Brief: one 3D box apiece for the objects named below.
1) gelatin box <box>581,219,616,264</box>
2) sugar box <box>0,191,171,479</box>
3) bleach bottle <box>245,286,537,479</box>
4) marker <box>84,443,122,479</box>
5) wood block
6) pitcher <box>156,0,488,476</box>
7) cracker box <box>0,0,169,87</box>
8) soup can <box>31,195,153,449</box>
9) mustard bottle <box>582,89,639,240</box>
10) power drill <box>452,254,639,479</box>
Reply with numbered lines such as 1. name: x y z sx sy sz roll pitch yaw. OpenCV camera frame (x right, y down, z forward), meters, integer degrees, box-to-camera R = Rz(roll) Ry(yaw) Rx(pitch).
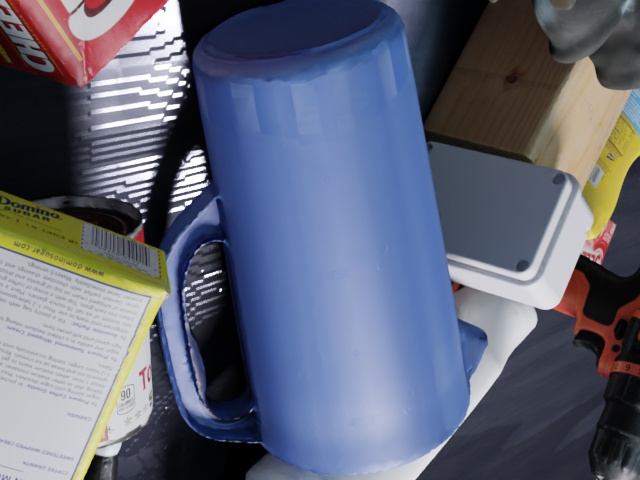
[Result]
1. gelatin box: 0.220 0.006 0.926 0.089 0.030 0.073 25 86 -52
2. sugar box: -0.138 0.072 0.441 0.093 0.048 0.176 22 107 -17
3. bleach bottle: 0.069 0.096 0.703 0.250 0.103 0.068 -40 101 -25
4. marker: -0.109 0.081 0.562 0.020 0.020 0.121 -4 108 -50
5. wood block: 0.167 -0.133 0.750 0.090 0.091 0.206 43 72 -49
6. pitcher: -0.004 0.001 0.581 0.149 0.145 0.243 -46 134 -46
7. cracker box: -0.084 -0.194 0.428 0.213 0.072 0.164 -53 138 -21
8. soup can: -0.114 0.038 0.496 0.068 0.069 0.102 -23 122 -44
9. mustard bottle: 0.222 -0.099 0.848 0.096 0.058 0.191 41 69 -15
10. power drill: 0.182 0.070 0.778 0.057 0.188 0.184 43 70 -52
